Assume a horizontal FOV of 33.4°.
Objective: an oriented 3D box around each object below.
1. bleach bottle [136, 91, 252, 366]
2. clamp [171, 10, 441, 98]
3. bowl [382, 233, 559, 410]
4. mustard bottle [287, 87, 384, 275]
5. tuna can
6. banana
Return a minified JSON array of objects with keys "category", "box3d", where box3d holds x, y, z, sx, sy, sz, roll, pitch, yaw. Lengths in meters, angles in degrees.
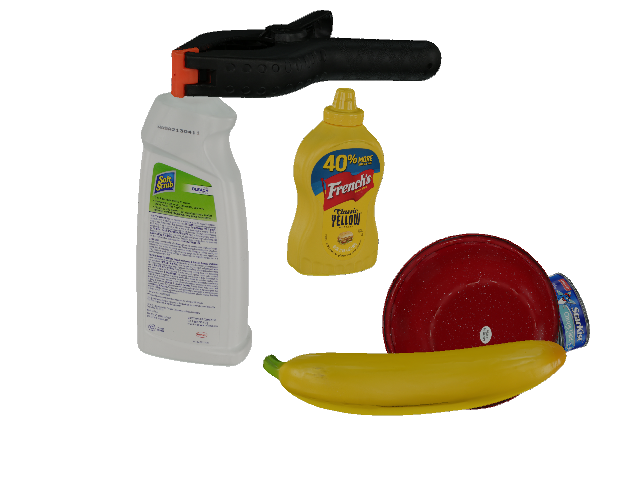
[{"category":"bleach bottle","box3d":[-0.101,-0.022,0.889,0.102,0.251,0.068,7,23,3]},{"category":"clamp","box3d":[-0.023,-0.119,0.673,0.171,0.039,0.120,-9,21,-30]},{"category":"bowl","box3d":[0.137,0.077,0.934,0.162,0.162,0.055,0,6,-3]},{"category":"mustard bottle","box3d":[0.018,-0.061,1.100,0.096,0.192,0.058,-5,21,-24]},{"category":"tuna can","box3d":[0.258,0.081,1.166,0.033,0.086,0.086,-17,3,-10]},{"category":"banana","box3d":[0.060,0.082,0.671,0.198,0.037,0.069,-1,25,2]}]
